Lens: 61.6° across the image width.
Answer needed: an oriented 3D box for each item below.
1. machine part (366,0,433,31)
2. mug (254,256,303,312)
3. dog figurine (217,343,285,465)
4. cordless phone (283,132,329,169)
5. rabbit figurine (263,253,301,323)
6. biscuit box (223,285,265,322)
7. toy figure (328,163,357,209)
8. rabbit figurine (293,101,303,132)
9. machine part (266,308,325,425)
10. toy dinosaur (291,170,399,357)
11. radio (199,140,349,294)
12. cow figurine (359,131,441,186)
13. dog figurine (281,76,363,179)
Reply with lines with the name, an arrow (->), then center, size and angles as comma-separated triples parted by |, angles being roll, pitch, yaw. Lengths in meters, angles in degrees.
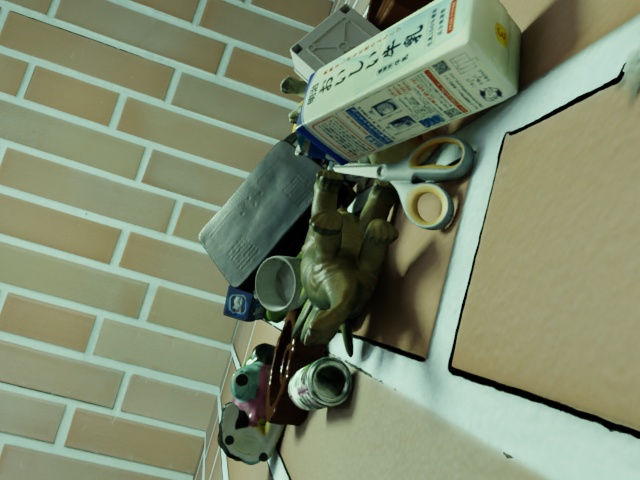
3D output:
machine part -> 0.136, -0.373, 0.753 | 0.201, 0.087, 0.201 | 155, 131, -79
mug -> -0.041, 0.072, 0.824 | 0.109, 0.107, 0.081 | -31, 67, 35
dog figurine -> -0.120, 0.292, 0.997 | 0.219, 0.108, 0.191 | 148, 135, -82
cordless phone -> -0.012, -0.137, 1.038 | 0.089, 0.146, 0.184 | -47, 0, 0
rabbit figurine -> -0.039, 0.081, 0.968 | 0.170, 0.121, 0.159 | -32, -46, -77
biscuit box -> -0.106, 0.114, 1.048 | 0.202, 0.063, 0.059 | -1, -77, -67
toy figure -> 0.036, -0.094, 0.902 | 0.064, 0.058, 0.154 | -29, 40, 60
rabbit figurine -> 0.017, -0.266, 1.251 | 0.162, 0.122, 0.173 | 104, -169, -55
machine part -> -0.038, 0.196, 0.835 | 0.179, 0.056, 0.179 | -164, 90, -80
toy dinosaur -> 0.023, 0.016, 0.668 | 0.471, 0.105, 0.198 | -67, -6, -68
radio -> -0.078, -0.037, 0.855 | 0.229, 0.131, 0.073 | -48, -28, 4
cow figurine -> 0.087, -0.146, 0.657 | 0.127, 0.085, 0.195 | 126, 158, -47
dog figurine -> 0.059, -0.197, 0.810 | 0.172, 0.191, 0.121 | -48, -23, -3
